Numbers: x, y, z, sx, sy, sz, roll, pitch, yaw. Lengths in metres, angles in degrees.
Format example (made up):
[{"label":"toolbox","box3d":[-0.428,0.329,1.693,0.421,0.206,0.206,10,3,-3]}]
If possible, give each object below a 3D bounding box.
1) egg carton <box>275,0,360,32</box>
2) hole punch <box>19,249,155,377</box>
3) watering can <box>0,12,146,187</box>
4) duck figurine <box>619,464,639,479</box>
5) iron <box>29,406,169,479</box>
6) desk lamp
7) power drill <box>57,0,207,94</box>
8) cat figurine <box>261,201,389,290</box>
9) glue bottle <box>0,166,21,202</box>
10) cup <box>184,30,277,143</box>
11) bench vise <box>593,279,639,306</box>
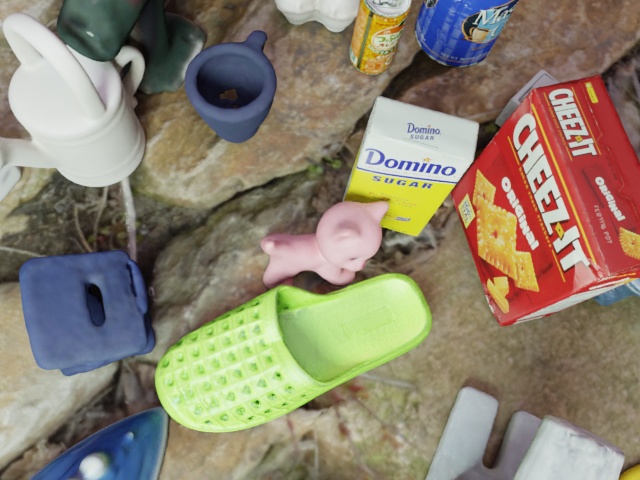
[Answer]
[{"label":"egg carton","box3d":[0.004,-0.329,0.693,0.107,0.069,0.150,9,71,-2]},{"label":"hole punch","box3d":[-0.212,0.062,0.532,0.101,0.091,0.108,-16,74,-10]},{"label":"watering can","box3d":[-0.238,-0.126,0.537,0.101,0.194,0.173,20,71,2]},{"label":"duck figurine","box3d":[0.319,0.253,0.522,0.077,0.086,0.105,42,73,9]},{"label":"iron","box3d":[-0.218,0.237,0.447,0.118,0.141,0.258,35,72,7]},{"label":"desk lamp","box3d":[0.148,0.218,0.450,0.118,0.213,0.203,24,71,3]},{"label":"power drill","box3d":[-0.172,-0.256,0.579,0.075,0.208,0.230,21,71,2]},{"label":"cat figurine","box3d":[0.005,0.002,0.558,0.128,0.118,0.067,-8,73,-8]},{"label":"glue bottle","box3d":[-0.339,-0.078,0.523,0.037,0.173,0.078,29,72,5]},{"label":"cup","box3d":[-0.087,-0.158,0.614,0.091,0.095,0.118,23,71,3]},{"label":"bench vise","box3d":[0.374,-0.024,0.548,0.208,0.219,0.121,-41,80,-16]}]
